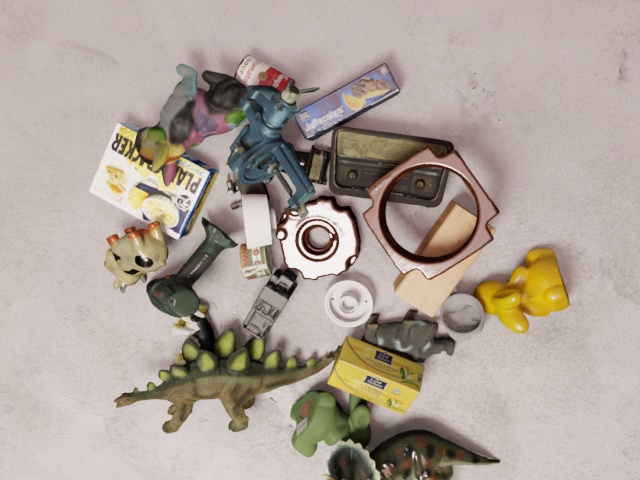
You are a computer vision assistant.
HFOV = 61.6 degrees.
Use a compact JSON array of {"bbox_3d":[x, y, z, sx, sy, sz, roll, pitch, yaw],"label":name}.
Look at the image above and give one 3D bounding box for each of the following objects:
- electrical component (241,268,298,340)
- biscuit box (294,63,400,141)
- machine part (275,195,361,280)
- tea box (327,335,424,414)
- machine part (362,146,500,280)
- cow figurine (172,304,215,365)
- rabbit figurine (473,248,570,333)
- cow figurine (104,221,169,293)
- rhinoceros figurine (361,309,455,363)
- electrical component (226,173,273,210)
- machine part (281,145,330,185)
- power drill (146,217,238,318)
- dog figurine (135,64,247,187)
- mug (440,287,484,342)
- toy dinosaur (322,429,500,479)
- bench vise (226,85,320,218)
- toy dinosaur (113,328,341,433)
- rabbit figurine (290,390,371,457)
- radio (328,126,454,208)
[{"bbox_3d":[-0.097,0.123,1.096,0.058,0.115,0.134,32,104,-2],"label":"electrical component"},{"bbox_3d":[0.051,-0.262,1.035,0.203,0.063,0.059,-27,94,11],"label":"biscuit box"},{"bbox_3d":[-0.002,-0.003,1.092,0.179,0.056,0.179,1,101,6],"label":"machine part"},{"bbox_3d":[0.111,0.271,1.078,0.170,0.068,0.098,21,135,5],"label":"tea box"},{"bbox_3d":[0.195,-0.047,0.957,0.201,0.087,0.201,-36,85,16],"label":"machine part"},{"bbox_3d":[-0.265,0.195,1.153,0.098,0.068,0.167,1,104,1],"label":"cow figurine"},{"bbox_3d":[0.381,0.110,1.029,0.173,0.162,0.121,-12,112,26],"label":"rabbit figurine"},{"bbox_3d":[-0.381,0.038,1.109,0.195,0.085,0.127,-10,104,42],"label":"cow figurine"},{"bbox_3d":[0.178,0.204,1.096,0.190,0.073,0.112,0,99,7],"label":"rhinoceros figurine"},{"bbox_3d":[-0.144,-0.107,1.096,0.102,0.045,0.078,-11,97,9],"label":"electrical component"},{"bbox_3d":[-0.050,-0.156,1.080,0.139,0.039,0.084,10,109,3],"label":"machine part"},{"bbox_3d":[-0.269,0.054,1.090,0.207,0.232,0.086,-48,117,-9],"label":"power drill"},{"bbox_3d":[-0.243,-0.206,1.020,0.192,0.108,0.219,16,75,7],"label":"dog figurine"},{"bbox_3d":[0.277,0.152,1.063,0.081,0.107,0.110,-22,58,4],"label":"mug"},{"bbox_3d":[0.175,0.455,1.090,0.405,0.131,0.192,-20,110,-17],"label":"toy dinosaur"},{"bbox_3d":[-0.073,-0.156,0.976,0.223,0.129,0.240,-40,73,29],"label":"bench vise"},{"bbox_3d":[-0.179,0.290,1.115,0.471,0.105,0.198,-3,114,-15],"label":"toy dinosaur"},{"bbox_3d":[0.042,0.380,1.138,0.170,0.121,0.159,30,107,-21],"label":"rabbit figurine"},{"bbox_3d":[0.131,-0.140,1.040,0.230,0.073,0.131,9,101,6],"label":"radio"}]
